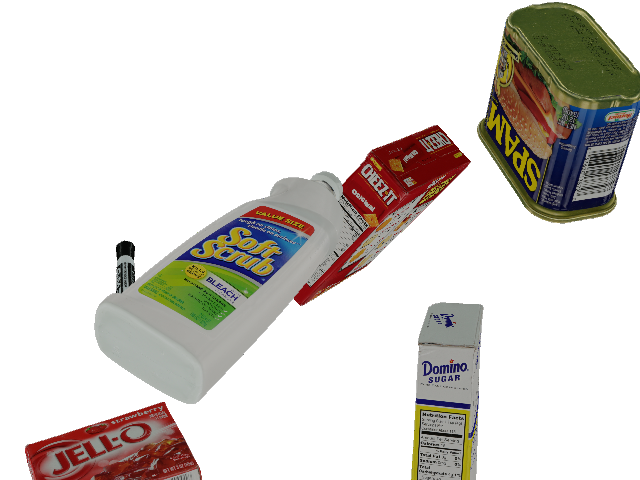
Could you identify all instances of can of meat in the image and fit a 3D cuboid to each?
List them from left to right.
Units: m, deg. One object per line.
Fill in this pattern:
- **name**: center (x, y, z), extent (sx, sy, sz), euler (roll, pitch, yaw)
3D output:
- **can of meat**: center (0.136, -0.075, 0.611), extent (0.057, 0.084, 0.102), euler (-9, 45, -15)

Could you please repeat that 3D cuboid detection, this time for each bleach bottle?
- **bleach bottle**: center (-0.062, 0.016, 0.855), extent (0.103, 0.068, 0.250), euler (29, 47, 14)

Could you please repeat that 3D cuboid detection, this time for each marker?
- **marker**: center (-0.185, 0.038, 1.014), extent (0.020, 0.020, 0.121), euler (0, 34, -11)

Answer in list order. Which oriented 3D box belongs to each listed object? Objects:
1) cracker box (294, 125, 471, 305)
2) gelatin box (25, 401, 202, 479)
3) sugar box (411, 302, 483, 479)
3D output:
- **cracker box**: center (0.056, -0.032, 1.257), extent (0.214, 0.072, 0.163), euler (-48, -12, 35)
- **gelatin box**: center (-0.121, 0.135, 0.621), extent (0.089, 0.030, 0.073), euler (-15, 27, -18)
- **sugar box**: center (0.088, 0.140, 0.756), extent (0.048, 0.176, 0.093), euler (2, 14, 11)
